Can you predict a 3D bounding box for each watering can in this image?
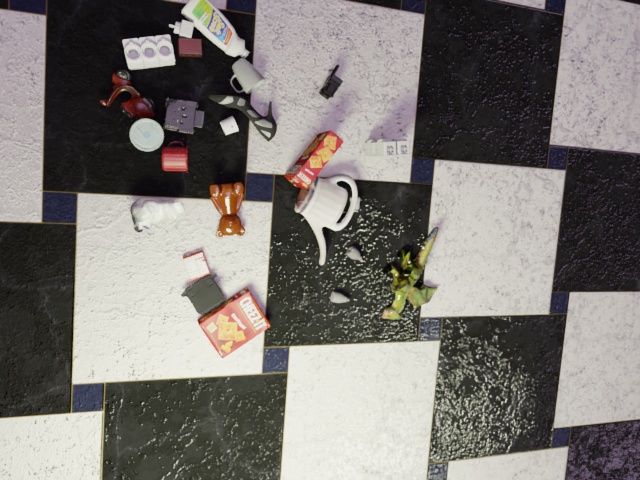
[{"bbox_3d":[0.006,-0.096,1.913,0.223,0.104,0.348,25,89,-18],"label":"watering can"}]

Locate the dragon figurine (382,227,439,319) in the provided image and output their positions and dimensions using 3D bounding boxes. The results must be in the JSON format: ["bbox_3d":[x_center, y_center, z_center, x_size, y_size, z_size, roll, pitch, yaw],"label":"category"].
[{"bbox_3d":[0.391,0.160,2.087,0.412,0.124,0.239,-45,125,-6],"label":"dragon figurine"}]

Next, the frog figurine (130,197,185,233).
[{"bbox_3d":[-0.542,-0.104,1.717,0.159,0.136,0.124,-29,77,7],"label":"frog figurine"}]
